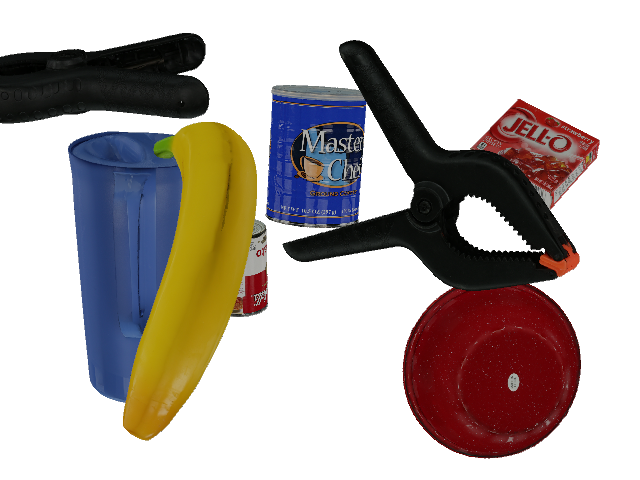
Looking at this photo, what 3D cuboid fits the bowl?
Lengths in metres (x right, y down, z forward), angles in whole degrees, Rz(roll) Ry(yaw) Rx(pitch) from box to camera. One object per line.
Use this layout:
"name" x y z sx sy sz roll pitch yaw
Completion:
"bowl" 0.154 0.115 0.910 0.162 0.162 0.055 0 5 -8

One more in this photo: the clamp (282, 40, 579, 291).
"clamp" 0.075 -0.036 0.712 0.210 0.165 0.036 20 21 28

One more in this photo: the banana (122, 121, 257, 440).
"banana" -0.059 0.002 0.513 0.037 0.198 0.070 26 -51 -24

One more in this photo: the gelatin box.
"gelatin box" 0.191 -0.079 0.956 0.089 0.073 0.030 34 -23 28

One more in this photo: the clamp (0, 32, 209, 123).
"clamp" -0.148 -0.103 0.669 0.171 0.039 0.120 0 20 2

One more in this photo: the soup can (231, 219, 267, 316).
"soup can" -0.097 0.031 1.271 0.068 0.102 0.068 0 21 0

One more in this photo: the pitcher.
"pitcher" -0.163 0.028 0.982 0.145 0.243 0.148 19 25 39

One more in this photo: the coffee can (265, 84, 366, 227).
"coffee can" -0.005 -0.092 1.146 0.103 0.140 0.103 4 12 -1
